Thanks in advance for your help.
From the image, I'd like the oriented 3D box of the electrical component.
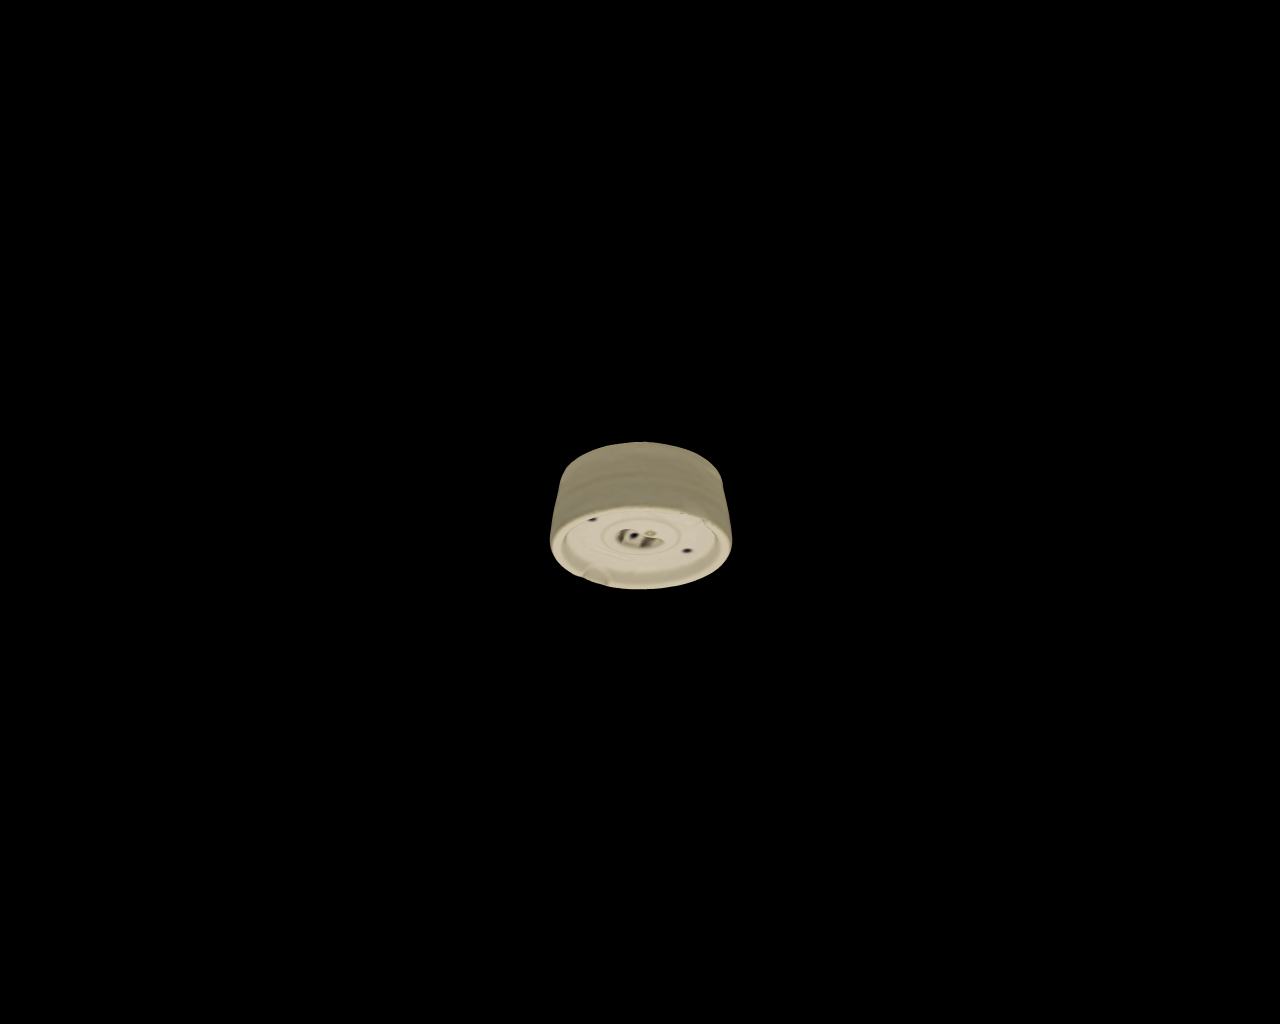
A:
[{"bbox_3d":[0.001,-0.003,0.650,0.108,0.060,0.108,0,-29,0],"label":"electrical component"}]
